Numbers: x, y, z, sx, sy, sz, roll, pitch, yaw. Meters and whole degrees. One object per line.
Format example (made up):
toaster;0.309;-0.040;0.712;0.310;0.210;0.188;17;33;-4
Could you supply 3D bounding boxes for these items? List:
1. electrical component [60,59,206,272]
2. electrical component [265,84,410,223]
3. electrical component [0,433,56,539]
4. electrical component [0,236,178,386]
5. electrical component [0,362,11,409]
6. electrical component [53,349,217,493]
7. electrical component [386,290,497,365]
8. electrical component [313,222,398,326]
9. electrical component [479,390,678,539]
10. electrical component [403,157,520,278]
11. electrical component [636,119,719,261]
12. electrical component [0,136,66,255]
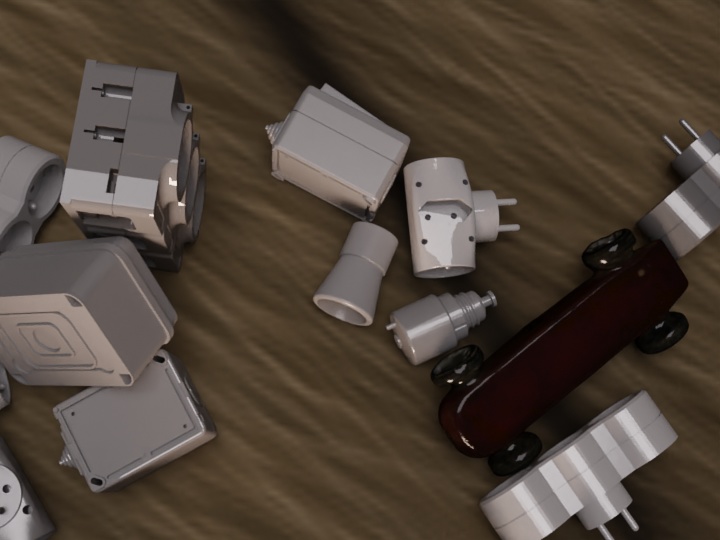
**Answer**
electrical component;-0.138;-0.060;0.687;0.062;0.150;0.089;7;77;-2
electrical component;-0.019;-0.085;0.748;0.096;0.061;0.061;28;77;2
electrical component;-0.248;0.154;0.684;0.079;0.044;0.077;-32;82;-11
electrical component;-0.181;0.026;0.675;0.113;0.078;0.057;-4;38;33
electrical component;-0.268;0.086;0.684;0.077;0.079;0.043;-16;121;-8
electrical component;-0.149;0.102;0.699;0.096;0.061;0.061;-29;80;-4
electrical component;0.057;0.035;0.739;0.078;0.040;0.040;-24;80;-10
electrical component;0.000;0.000;0.742;0.044;0.044;0.065;23;72;1
electrical component;0.155;0.147;0.716;0.138;0.052;0.073;-33;82;-11
electrical component;0.073;-0.037;0.755;0.079;0.043;0.077;-3;79;-9
electrical component;0.249;-0.076;0.774;0.138;0.052;0.073;-39;83;-12
electrical component;-0.263;-0.028;0.720;0.074;0.052;0.138;22;76;11
